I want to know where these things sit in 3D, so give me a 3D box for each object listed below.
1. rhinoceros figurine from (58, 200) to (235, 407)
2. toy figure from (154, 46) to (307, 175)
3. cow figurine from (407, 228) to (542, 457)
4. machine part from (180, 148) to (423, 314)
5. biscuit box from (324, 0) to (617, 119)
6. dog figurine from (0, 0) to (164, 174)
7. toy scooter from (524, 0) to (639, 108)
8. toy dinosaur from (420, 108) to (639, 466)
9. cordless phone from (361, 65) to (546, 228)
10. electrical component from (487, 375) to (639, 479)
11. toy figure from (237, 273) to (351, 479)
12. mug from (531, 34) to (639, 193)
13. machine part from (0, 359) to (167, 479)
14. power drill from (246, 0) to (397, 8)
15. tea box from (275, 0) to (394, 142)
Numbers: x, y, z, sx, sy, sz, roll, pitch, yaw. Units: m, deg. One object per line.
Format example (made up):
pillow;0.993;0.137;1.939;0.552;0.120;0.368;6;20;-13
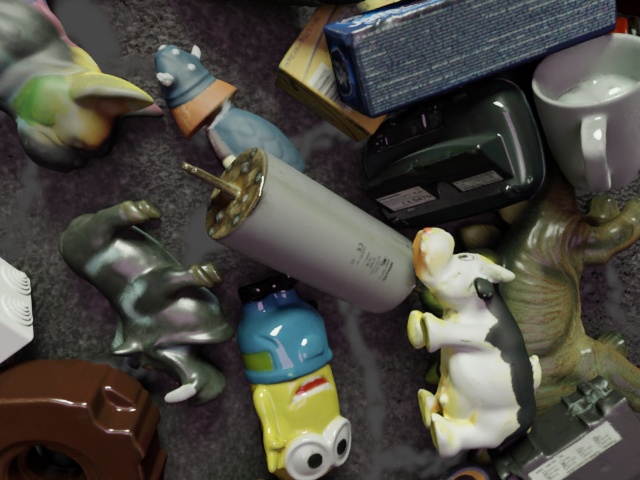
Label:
rhinoceros figurine;-0.139;0.054;0.451;0.112;0.073;0.190;-37;98;-4
toy figure;-0.080;-0.095;0.451;0.154;0.064;0.058;43;110;-9
cow figurine;0.119;0.071;0.409;0.098;0.068;0.167;-6;94;-2
machine part;-0.001;-0.001;0.430;0.243;0.079;0.079;29;91;-33
biscuit box;0.107;-0.153;0.388;0.203;0.059;0.062;-21;119;-7
dog figurine;-0.222;-0.160;0.408;0.219;0.108;0.191;19;90;-13
toy scooter;0.248;-0.193;0.476;0.135;0.075;0.183;8;85;-6
toy dinosaur;0.197;0.107;0.488;0.199;0.105;0.471;-3;86;0
cordless phone;0.111;-0.110;0.468;0.088;0.147;0.184;33;55;-39
electrical component;0.218;0.191;0.418;0.115;0.058;0.134;-37;94;10
toy figure;-0.025;0.119;0.469;0.082;0.089;0.180;-16;89;-9
mug;0.213;-0.080;0.406;0.081;0.109;0.107;-10;138;28
machine part;-0.215;0.179;0.437;0.179;0.056;0.179;-1;112;-3
power drill;-0.005;-0.274;0.404;0.232;0.086;0.207;8;90;24
tea box;0.047;-0.180;0.456;0.098;0.068;0.169;36;89;-8
